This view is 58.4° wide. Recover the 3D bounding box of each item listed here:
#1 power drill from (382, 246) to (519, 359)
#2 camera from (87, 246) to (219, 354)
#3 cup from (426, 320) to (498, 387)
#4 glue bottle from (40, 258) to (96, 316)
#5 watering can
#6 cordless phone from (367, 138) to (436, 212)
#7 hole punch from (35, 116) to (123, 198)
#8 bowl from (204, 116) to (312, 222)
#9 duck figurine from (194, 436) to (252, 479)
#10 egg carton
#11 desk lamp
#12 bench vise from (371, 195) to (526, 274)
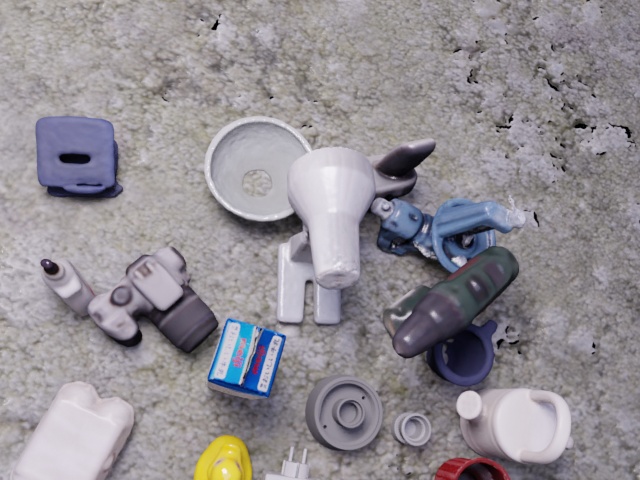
[{"bbox_3d":[0.165,0.098,0.802,0.230,0.208,0.075,-35,84,-18],"label":"power drill"},{"bbox_3d":[-0.216,0.097,0.777,0.137,0.100,0.143,46,71,3],"label":"camera"},{"bbox_3d":[0.206,0.163,0.853,0.118,0.095,0.091,-39,85,-19],"label":"cup"},{"bbox_3d":[-0.326,0.050,0.728,0.037,0.173,0.078,-39,85,-19],"label":"glue bottle"},{"bbox_3d":[0.271,0.256,0.789,0.173,0.194,0.101,-1,75,-12],"label":"watering can"},{"bbox_3d":[0.083,-0.108,0.853,0.148,0.185,0.094,-17,79,-16],"label":"cordless phone"},{"bbox_3d":[-0.341,-0.116,0.814,0.109,0.091,0.101,-1,75,-12],"label":"hole punch"},{"bbox_3d":[-0.091,-0.098,0.871,0.167,0.074,0.167,3,74,-11],"label":"bowl"},{"bbox_3d":[-0.125,0.311,0.746,0.077,0.086,0.104,14,72,-8],"label":"duck figurine"},{"bbox_3d":[-0.311,0.263,0.727,0.107,0.069,0.150,26,71,-4],"label":"egg carton"},{"bbox_3d":[0.007,0.003,0.791,0.118,0.213,0.203,3,74,-11],"label":"desk lamp"},{"bbox_3d":[0.182,-0.010,0.829,0.207,0.219,0.121,3,74,-11],"label":"bench vise"}]
